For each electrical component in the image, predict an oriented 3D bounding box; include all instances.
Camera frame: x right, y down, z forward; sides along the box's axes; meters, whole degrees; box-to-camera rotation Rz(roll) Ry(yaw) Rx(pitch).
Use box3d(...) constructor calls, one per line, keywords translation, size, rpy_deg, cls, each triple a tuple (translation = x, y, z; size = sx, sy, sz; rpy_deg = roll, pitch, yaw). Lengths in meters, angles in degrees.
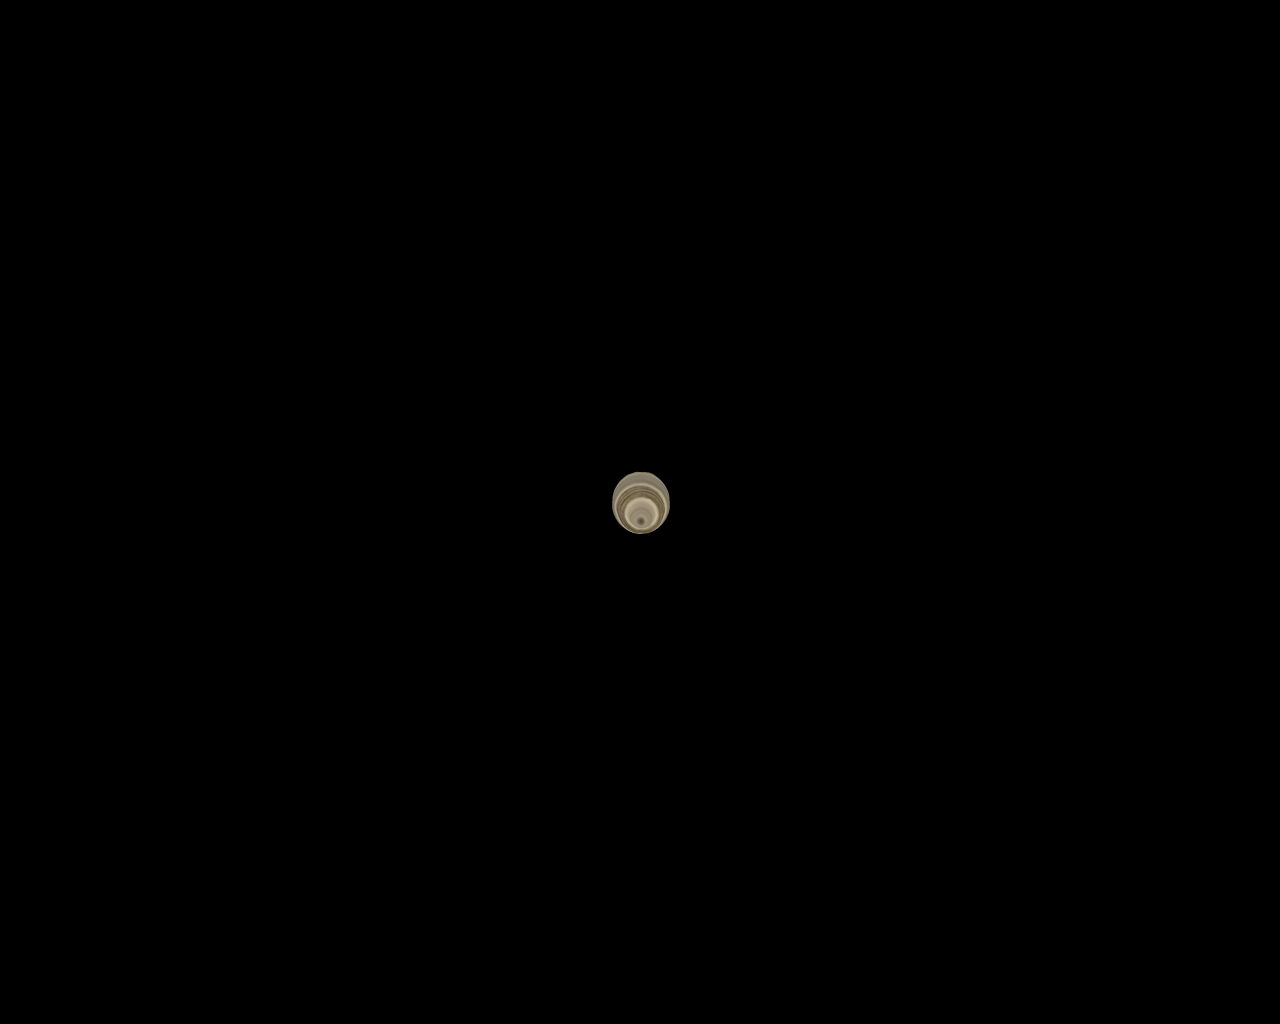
box3d(translation=(0.001, -0.003, 0.650), size=(0.035, 0.035, 0.061), rpy_deg=(0, 16, 0), cls="electrical component")
